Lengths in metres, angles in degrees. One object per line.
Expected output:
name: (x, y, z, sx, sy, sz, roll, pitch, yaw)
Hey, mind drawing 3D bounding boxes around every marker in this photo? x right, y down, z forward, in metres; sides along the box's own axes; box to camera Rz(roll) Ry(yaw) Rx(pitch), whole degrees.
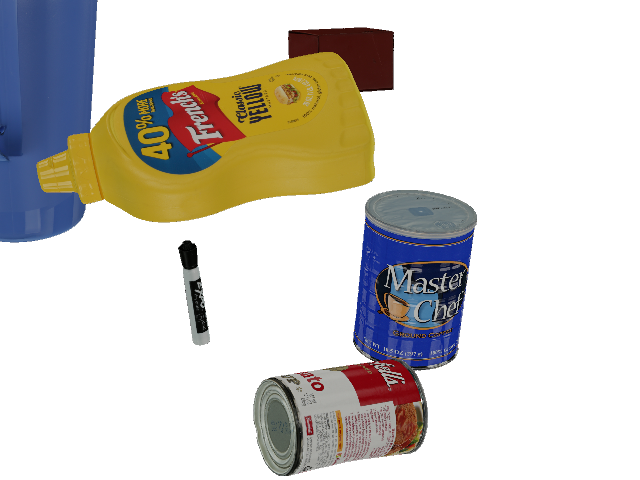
marker: (-0.133, 0.055, 1.122, 0.020, 0.121, 0.020, -4, 28, 2)

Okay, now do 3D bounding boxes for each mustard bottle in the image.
mustard bottle: (-0.070, -0.056, 0.630, 0.191, 0.096, 0.058, -12, -40, -7)

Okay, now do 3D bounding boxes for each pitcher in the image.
pitcher: (-0.236, -0.121, 0.810, 0.145, 0.243, 0.148, 26, 32, 35)

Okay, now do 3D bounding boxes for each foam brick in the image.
foam brick: (0.018, -0.155, 0.918, 0.078, 0.051, 0.053, -8, 18, -28)

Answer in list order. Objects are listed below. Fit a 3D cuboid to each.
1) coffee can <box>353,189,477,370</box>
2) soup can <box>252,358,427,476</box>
coffee can: (0.087, 0.036, 1.001, 0.103, 0.140, 0.103, 4, 24, -2)
soup can: (0.013, 0.121, 0.734, 0.102, 0.068, 0.069, -5, 2, -29)
